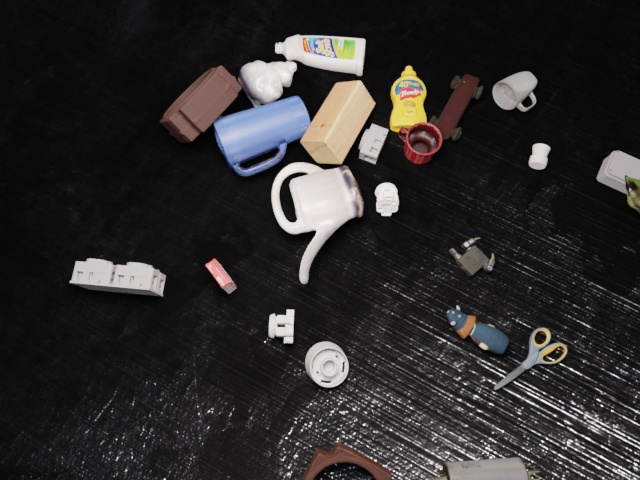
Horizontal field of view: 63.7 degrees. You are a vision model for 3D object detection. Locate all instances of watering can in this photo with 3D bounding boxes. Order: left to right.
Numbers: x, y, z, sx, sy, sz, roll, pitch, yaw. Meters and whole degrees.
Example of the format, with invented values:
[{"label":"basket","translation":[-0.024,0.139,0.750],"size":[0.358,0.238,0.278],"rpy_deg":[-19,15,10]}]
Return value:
[{"label":"watering can","translation":[0.004,-0.064,1.270],"size":[0.224,0.355,0.102],"rpy_deg":[-15,-32,-3]}]

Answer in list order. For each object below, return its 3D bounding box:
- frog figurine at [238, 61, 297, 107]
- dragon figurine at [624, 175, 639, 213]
[{"label":"frog figurine","translation":[-0.134,-0.439,1.394],"size":[0.159,0.140,0.120],"rpy_deg":[-32,-39,2]},{"label":"dragon figurine","translation":[0.856,-0.152,1.261],"size":[0.244,0.411,0.121],"rpy_deg":[-21,-3,-14]}]
